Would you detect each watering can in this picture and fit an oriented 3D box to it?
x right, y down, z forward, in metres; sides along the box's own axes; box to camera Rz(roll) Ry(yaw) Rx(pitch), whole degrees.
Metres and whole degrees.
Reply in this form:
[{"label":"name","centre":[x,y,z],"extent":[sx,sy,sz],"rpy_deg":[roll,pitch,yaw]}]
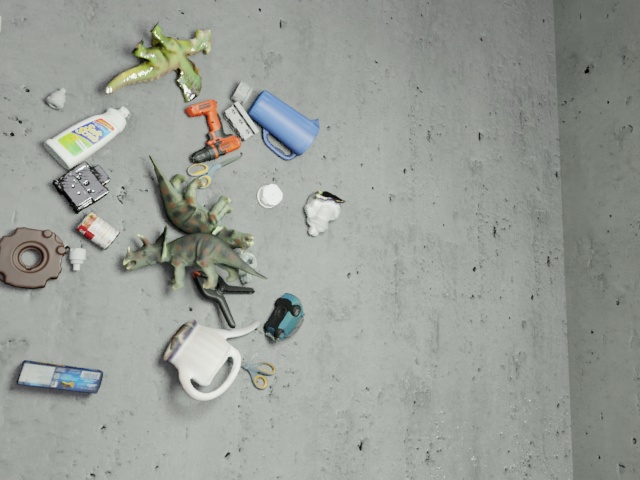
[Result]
[{"label":"watering can","centre":[-0.332,0.325,1.581],"extent":[0.224,0.102,0.355],"rpy_deg":[36,40,-5]}]

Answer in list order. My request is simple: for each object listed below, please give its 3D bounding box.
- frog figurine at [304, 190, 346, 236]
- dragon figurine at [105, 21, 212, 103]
[{"label":"frog figurine","centre":[0.006,-0.094,1.874],"extent":[0.137,0.124,0.157],"rpy_deg":[3,117,-38]},{"label":"dragon figurine","centre":[-0.482,-0.548,1.655],"extent":[0.240,0.122,0.417],"rpy_deg":[39,66,-28]}]
